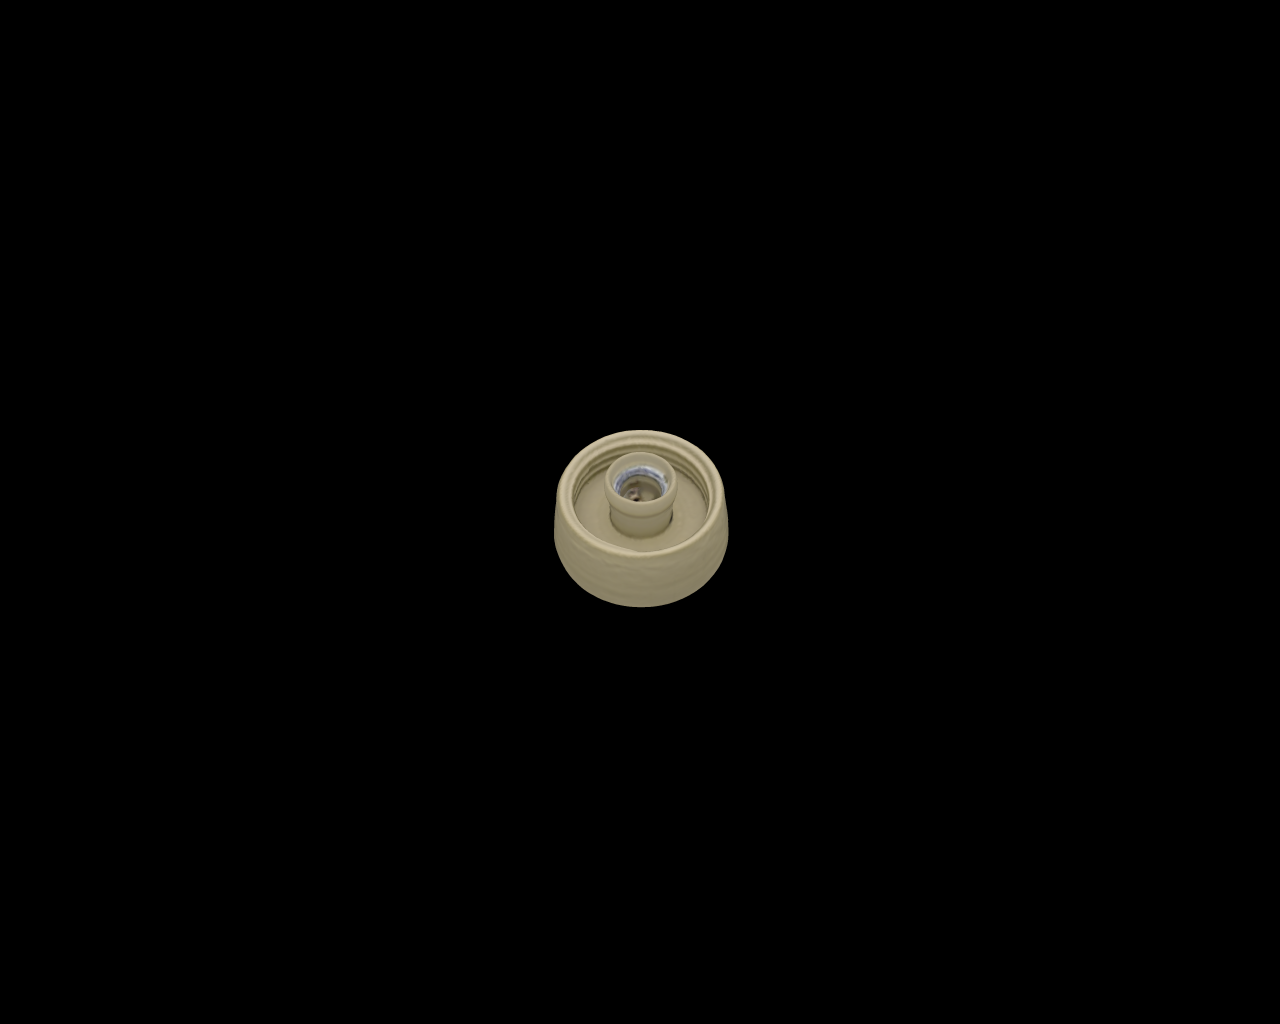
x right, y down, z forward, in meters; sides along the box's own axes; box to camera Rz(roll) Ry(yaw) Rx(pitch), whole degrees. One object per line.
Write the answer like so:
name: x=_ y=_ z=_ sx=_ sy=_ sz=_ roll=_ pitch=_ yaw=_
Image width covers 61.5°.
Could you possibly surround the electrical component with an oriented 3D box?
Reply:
electrical component: x=0.001 y=-0.003 z=0.650 sx=0.108 sy=0.108 sz=0.060 roll=0 pitch=-37 yaw=0
